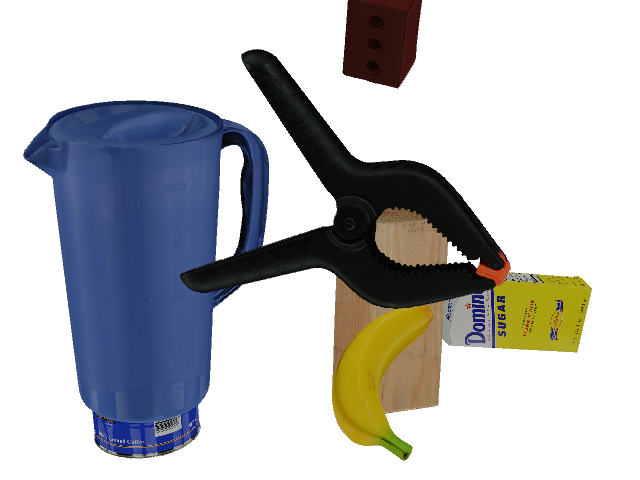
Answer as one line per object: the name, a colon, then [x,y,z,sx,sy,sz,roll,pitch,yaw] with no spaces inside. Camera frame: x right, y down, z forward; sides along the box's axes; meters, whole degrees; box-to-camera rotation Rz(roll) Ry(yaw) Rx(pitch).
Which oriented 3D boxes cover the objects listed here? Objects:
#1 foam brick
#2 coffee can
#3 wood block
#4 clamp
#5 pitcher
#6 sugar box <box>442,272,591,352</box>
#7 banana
foam brick: [0.053,-0.177,0.898,0.053,0.078,0.051,16,46,14]
coffee can: [-0.169,0.119,1.008,0.103,0.140,0.103,-2,19,0]
wood block: [0.073,0.071,1.146,0.090,0.206,0.091,-4,14,-26]
clamp: [0.019,-0.024,0.673,0.210,0.165,0.036,14,15,13]
pitcher: [-0.133,0.015,0.850,0.149,0.243,0.144,9,23,18]
sugar box: [0.243,0.088,1.338,0.176,0.093,0.048,3,19,-14]
banana: [0.048,0.106,0.860,0.069,0.037,0.197,20,33,0]
